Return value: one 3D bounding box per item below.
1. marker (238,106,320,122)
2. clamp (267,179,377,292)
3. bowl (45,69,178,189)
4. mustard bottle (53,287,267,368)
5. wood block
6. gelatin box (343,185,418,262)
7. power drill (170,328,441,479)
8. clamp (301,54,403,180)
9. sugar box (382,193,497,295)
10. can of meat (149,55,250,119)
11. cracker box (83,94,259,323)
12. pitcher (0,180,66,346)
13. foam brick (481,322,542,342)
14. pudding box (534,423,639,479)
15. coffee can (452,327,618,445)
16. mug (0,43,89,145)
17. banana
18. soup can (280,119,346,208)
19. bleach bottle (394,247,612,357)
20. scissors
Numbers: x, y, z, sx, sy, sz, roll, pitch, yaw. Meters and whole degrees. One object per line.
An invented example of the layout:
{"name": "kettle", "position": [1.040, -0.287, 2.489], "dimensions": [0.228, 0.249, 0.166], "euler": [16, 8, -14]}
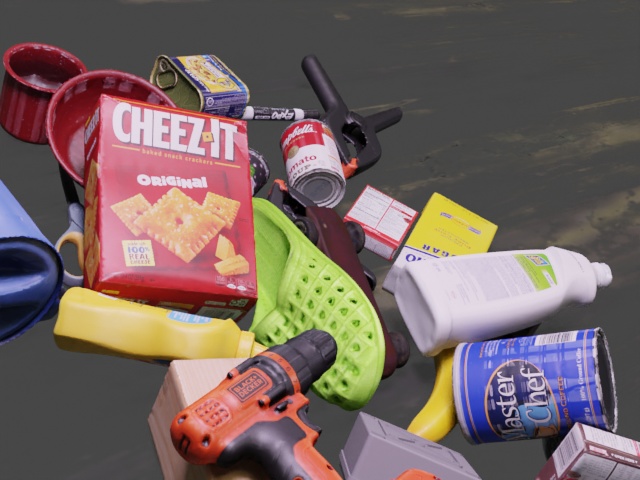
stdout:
{"name": "marker", "position": [-0.052, -0.165, 1.405], "dimensions": [0.120, 0.020, 0.020], "euler": [-2, 44, -33]}
{"name": "clamp", "position": [-0.008, 0.001, 1.209], "dimensions": [0.120, 0.039, 0.171], "euler": [8, 46, -32]}
{"name": "bowl", "position": [-0.223, -0.102, 1.156], "dimensions": [0.162, 0.055, 0.162], "euler": [13, 59, -22]}
{"name": "mustard bottle", "position": [-0.136, 0.089, 0.961], "dimensions": [0.191, 0.058, 0.096], "euler": [12, -7, -2]}
{"name": "wood block", "position": [-0.067, 0.203, 0.878], "dimensions": [0.090, 0.090, 0.206], "euler": [2, 43, -29]}
{"name": "gelatin box", "position": [0.071, -0.020, 1.288], "dimensions": [0.073, 0.030, 0.089], "euler": [28, 36, 6]}
{"name": "power drill", "position": [0.002, 0.161, 0.845], "dimensions": [0.188, 0.057, 0.184], "euler": [37, 43, 21]}
{"name": "clamp", "position": [0.032, -0.159, 1.418], "dimensions": [0.164, 0.036, 0.210], "euler": [32, 37, -13]}
{"name": "sugar box", "position": [0.146, 0.018, 1.270], "dimensions": [0.093, 0.048, 0.176], "euler": [28, 35, 4]}
{"name": "can of meat", "position": [-0.151, -0.191, 1.347], "dimensions": [0.083, 0.058, 0.102], "euler": [-15, 52, -44]}
{"name": "cracker box", "position": [-0.151, -0.031, 1.077], "dimensions": [0.164, 0.072, 0.213], "euler": [8, 60, -25]}
{"name": "pitcher", "position": [-0.338, -0.019, 0.979], "dimensions": [0.144, 0.149, 0.243], "euler": [-22, 52, -27]}
{"name": "foam brick", "position": [0.207, 0.087, 1.213], "dimensions": [0.078, 0.053, 0.051], "euler": [39, 38, 19]}
{"name": "pudding box", "position": [0.258, 0.233, 1.011], "dimensions": [0.090, 0.114, 0.039], "euler": [18, 35, -12]}
{"name": "coffee can", "position": [0.212, 0.145, 1.048], "dimensions": [0.140, 0.103, 0.102], "euler": [-9, 29, 22]}
{"name": "mug", "position": [-0.305, -0.163, 1.201], "dimensions": [0.117, 0.082, 0.093], "euler": [-15, 52, -41]}
{"name": "banana", "position": [0.123, 0.150, 1.104], "dimensions": [0.069, 0.037, 0.197], "euler": [9, 36, 1]}
{"name": "soup can", "position": [-0.009, -0.090, 1.295], "dimensions": [0.068, 0.069, 0.102], "euler": [10, 39, -20]}
{"name": "bleach bottle", "position": [0.211, 0.058, 1.155], "dimensions": [0.250, 0.068, 0.102], "euler": [-6, 50, -23]}
{"name": "scissors", "position": [-0.236, -0.019, 1.118], "dimensions": [0.096, 0.016, 0.202], "euler": [14, 37, -18]}
